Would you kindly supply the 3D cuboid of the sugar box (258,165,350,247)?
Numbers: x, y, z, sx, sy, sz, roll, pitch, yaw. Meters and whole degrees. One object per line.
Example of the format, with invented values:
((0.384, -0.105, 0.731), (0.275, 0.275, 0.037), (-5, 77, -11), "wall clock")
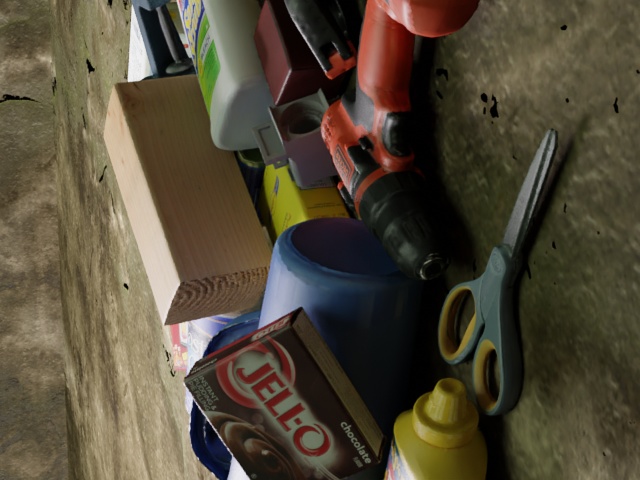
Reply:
((-0.006, 0.001, 0.906), (0.093, 0.048, 0.176), (104, 154, -45), "sugar box")

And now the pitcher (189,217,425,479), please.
((-0.004, 0.108, 0.792), (0.145, 0.149, 0.243), (-128, 41, -55), "pitcher")

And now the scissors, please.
((0.113, 0.033, 0.624), (0.202, 0.016, 0.096), (114, 144, -55), "scissors")

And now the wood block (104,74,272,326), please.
((-0.123, -0.038, 0.970), (0.206, 0.090, 0.090), (68, 154, 23), "wood block")

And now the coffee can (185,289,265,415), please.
((-0.082, 0.105, 1.062), (0.103, 0.102, 0.140), (-126, 36, -56), "coffee can")

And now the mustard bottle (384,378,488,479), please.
((0.072, 0.168, 0.702), (0.096, 0.058, 0.192), (-107, 19, -54), "mustard bottle")

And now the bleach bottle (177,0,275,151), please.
((-0.096, -0.209, 0.978), (0.103, 0.068, 0.251), (112, 142, -52), "bleach bottle")

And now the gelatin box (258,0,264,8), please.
((-0.048, -0.223, 0.988), (0.089, 0.030, 0.073), (-139, 47, -59), "gelatin box")

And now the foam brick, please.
((-0.016, -0.154, 0.867), (0.051, 0.052, 0.078), (117, 141, -54), "foam brick")

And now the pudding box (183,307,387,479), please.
((-0.022, 0.113, 0.708), (0.113, 0.090, 0.039), (56, -157, -11), "pudding box")

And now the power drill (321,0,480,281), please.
((0.053, -0.090, 0.699), (0.184, 0.057, 0.188), (-117, 29, -46), "power drill")

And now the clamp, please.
((-0.017, -0.206, 0.814), (0.039, 0.120, 0.171), (-34, 61, 26), "clamp")

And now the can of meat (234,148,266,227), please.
((-0.063, -0.077, 1.015), (0.084, 0.057, 0.102), (104, 158, -47), "can of meat")

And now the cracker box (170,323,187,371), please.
((-0.128, 0.042, 1.223), (0.164, 0.072, 0.214), (161, 104, -69), "cracker box")
